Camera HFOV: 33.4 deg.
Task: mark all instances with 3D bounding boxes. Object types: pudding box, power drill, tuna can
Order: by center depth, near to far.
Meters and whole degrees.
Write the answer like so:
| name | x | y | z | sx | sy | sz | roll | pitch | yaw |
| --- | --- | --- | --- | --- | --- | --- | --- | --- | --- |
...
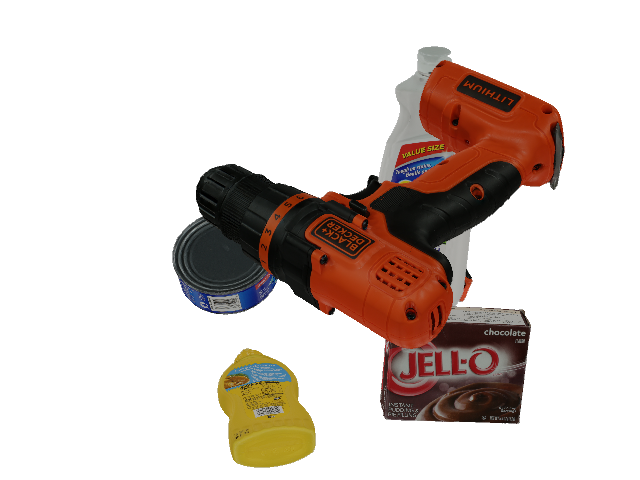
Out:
| name | x | y | z | sx | sy | sz | roll | pitch | yaw |
| --- | --- | --- | --- | --- | --- | --- | --- | --- | --- |
| power drill | 0.041 | -0.034 | 0.645 | 0.185 | 0.057 | 0.187 | 32 | 59 | 32 |
| pudding box | 0.108 | 0.099 | 0.862 | 0.113 | 0.090 | 0.039 | 1 | 23 | -2 |
| tuna can | -0.077 | 0.018 | 0.882 | 0.086 | 0.086 | 0.034 | 0 | -38 | 6 |

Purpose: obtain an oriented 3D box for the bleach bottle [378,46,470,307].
| name | x | y | z | sx | sy | sz | roll | pitch | yaw |
| --- | --- | --- | --- | --- | --- | --- | --- | --- | --- |
| bleach bottle | 0.094 | -0.059 | 1.011 | 0.103 | 0.251 | 0.068 | 10 | 29 | 18 |

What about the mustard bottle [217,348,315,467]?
| name | x | y | z | sx | sy | sz | roll | pitch | yaw |
| --- | --- | --- | --- | --- | --- | --- | --- | --- | --- |
| mustard bottle | -0.071 | 0.186 | 1.260 | 0.096 | 0.058 | 0.192 | -8 | 29 | -10 |

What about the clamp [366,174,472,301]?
| name | x | y | z | sx | sy | sz | roll | pitch | yaw |
| --- | --- | --- | --- | --- | --- | --- | --- | --- | --- |
| clamp | 0.080 | 0.006 | 1.240 | 0.164 | 0.036 | 0.210 | -24 | 53 | -40 |
